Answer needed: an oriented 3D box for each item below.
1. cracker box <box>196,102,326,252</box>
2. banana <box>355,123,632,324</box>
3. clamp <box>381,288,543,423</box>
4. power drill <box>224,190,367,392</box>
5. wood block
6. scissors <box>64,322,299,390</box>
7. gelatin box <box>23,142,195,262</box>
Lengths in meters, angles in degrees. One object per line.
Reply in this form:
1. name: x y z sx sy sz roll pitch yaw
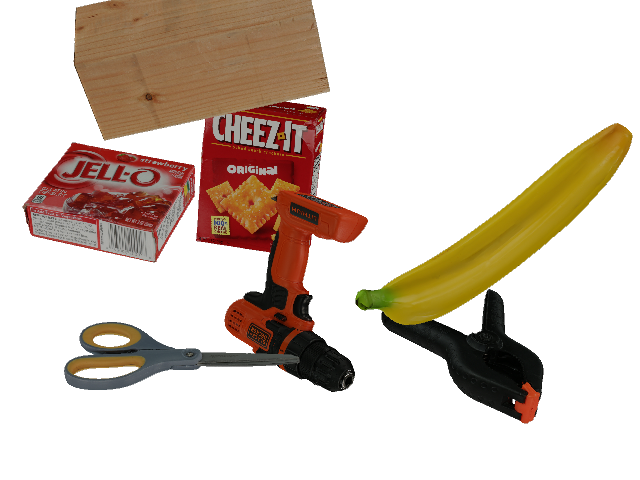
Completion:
1. cracker box: -0.087 -0.093 1.535 0.164 0.214 0.072 10 22 7
2. banana: 0.112 -0.001 0.667 0.197 0.037 0.069 -35 -15 -4
3. clamp: 0.144 0.092 0.921 0.120 0.039 0.172 -17 38 -26
4. power drill: -0.014 0.051 1.150 0.185 0.188 0.057 25 11 38
5. wood block: -0.104 -0.169 0.945 0.206 0.090 0.091 -12 -45 1
6. scissors: -0.128 0.096 0.952 0.201 0.016 0.096 -7 32 -18
7. gelatin box: -0.135 -0.027 0.690 0.089 0.030 0.073 12 40 10
